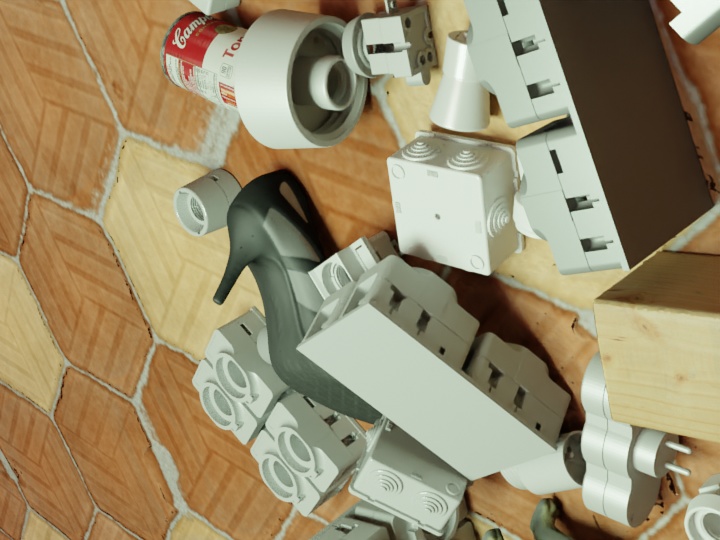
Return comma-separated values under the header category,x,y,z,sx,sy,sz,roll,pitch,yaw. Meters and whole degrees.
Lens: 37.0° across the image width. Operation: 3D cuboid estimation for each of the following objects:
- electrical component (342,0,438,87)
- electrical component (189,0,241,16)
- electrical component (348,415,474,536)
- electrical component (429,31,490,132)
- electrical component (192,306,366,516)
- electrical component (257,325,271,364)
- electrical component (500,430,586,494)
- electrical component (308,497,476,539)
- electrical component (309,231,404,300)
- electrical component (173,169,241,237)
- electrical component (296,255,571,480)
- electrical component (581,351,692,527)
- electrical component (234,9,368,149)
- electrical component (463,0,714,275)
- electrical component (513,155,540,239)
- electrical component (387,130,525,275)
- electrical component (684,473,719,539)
category,x,y,z,sx,sy,sz,roll,pitch,yaw
electrical component,0.021,-0.167,0.794,0.055,0.048,0.066,3,115,37
electrical component,-0.150,-0.253,0.897,0.083,0.076,0.047,42,137,20
electrical component,0.049,0.162,0.911,0.100,0.099,0.048,26,130,1
electrical component,0.075,-0.136,0.760,0.044,0.044,0.065,28,126,33
electrical component,-0.084,0.145,1.080,0.186,0.060,0.105,47,139,15
electrical component,-0.066,0.070,1.028,0.055,0.045,0.045,-4,110,48
electrical component,0.148,0.156,0.857,0.081,0.043,0.043,-26,93,50
electrical component,0.023,0.260,0.938,0.060,0.186,0.105,1,114,46
electrical component,0.000,0.000,0.902,0.081,0.064,0.042,-32,89,51
electrical component,-0.145,-0.063,1.028,0.055,0.047,0.055,25,129,35
electrical component,0.060,0.077,0.839,0.186,0.060,0.105,38,142,-14
electrical component,0.204,0.126,0.773,0.074,0.052,0.138,17,124,39
electrical component,-0.037,-0.144,0.824,0.060,0.108,0.108,10,120,36
electrical component,0.139,-0.102,0.661,0.060,0.105,0.186,-9,106,49
electrical component,0.130,-0.055,0.747,0.045,0.045,0.055,25,129,35
electrical component,0.071,-0.050,0.802,0.100,0.048,0.099,16,129,36
electrical component,0.256,0.167,0.741,0.066,0.055,0.048,-33,88,50
